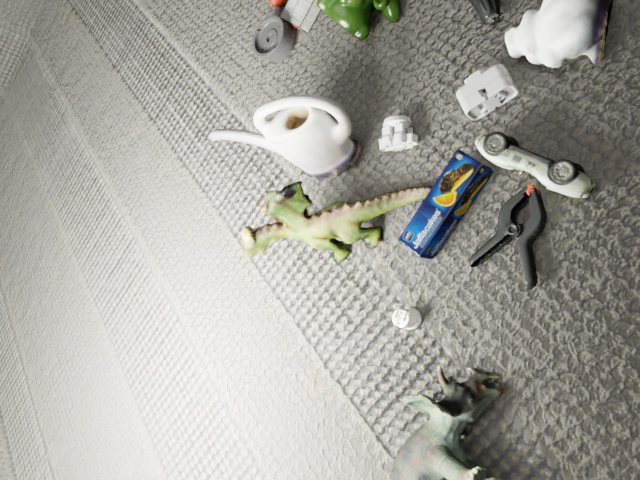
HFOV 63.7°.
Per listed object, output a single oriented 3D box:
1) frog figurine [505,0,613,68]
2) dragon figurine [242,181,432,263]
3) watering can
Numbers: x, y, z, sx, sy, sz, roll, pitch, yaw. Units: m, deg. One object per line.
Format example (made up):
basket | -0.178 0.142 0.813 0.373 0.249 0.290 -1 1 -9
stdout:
frog figurine | 0.387 -0.355 0.850 0.160 0.124 0.136 10 107 28
dragon figurine | 0.003 -0.051 1.012 0.405 0.241 0.124 -29 60 33
watering can | -0.064 -0.217 1.114 0.346 0.221 0.106 -7 57 40
